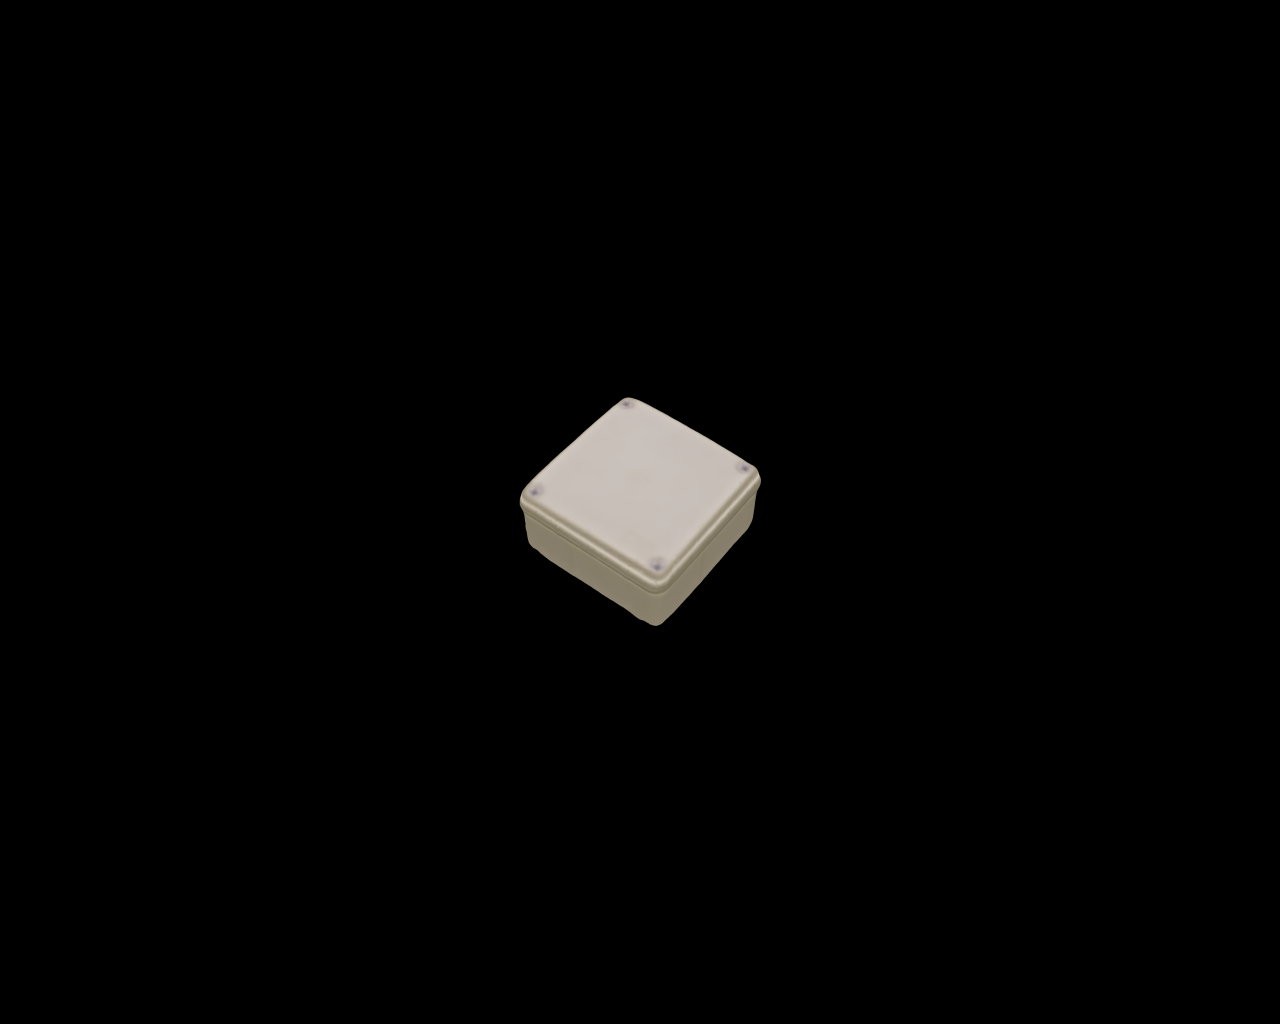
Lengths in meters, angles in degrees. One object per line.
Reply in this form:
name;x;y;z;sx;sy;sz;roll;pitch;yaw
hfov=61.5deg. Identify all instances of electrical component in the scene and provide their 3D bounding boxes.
electrical component;0.001;-0.003;0.650;0.109;0.109;0.056;32;-32;22
